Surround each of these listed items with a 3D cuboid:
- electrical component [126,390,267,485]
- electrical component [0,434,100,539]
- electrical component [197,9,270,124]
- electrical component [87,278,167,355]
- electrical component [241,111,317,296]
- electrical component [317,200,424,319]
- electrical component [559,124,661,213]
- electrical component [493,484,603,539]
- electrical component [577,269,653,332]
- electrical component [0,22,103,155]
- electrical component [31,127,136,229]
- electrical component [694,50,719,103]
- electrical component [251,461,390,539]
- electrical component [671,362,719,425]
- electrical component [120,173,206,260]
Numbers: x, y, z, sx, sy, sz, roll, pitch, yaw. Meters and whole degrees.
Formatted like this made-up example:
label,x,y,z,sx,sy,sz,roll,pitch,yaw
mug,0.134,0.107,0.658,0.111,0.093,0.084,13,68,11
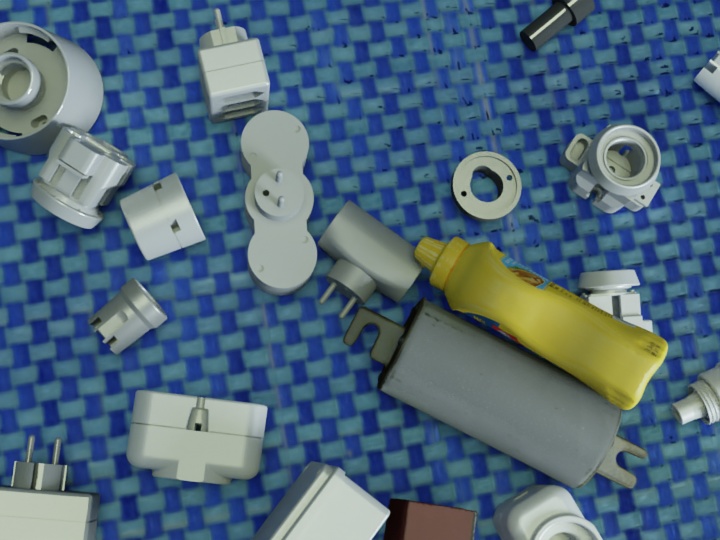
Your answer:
label,x,y,z,sx,sy,sz,roll,pitch,yaw
electrical component,-0.119,0.123,0.782,0.095,0.053,0.059,8,79,-5
electrical component,-0.230,0.156,0.767,0.083,0.047,0.075,6,79,-5
electrical component,-0.102,-0.163,0.831,0.047,0.065,0.076,-14,82,-9
electrical component,-0.174,0.035,0.801,0.046,0.040,0.040,-40,86,-6
electrical component,-0.061,-0.054,0.812,0.052,0.073,0.138,-3,80,-7
electrical component,0.000,0.000,0.824,0.077,0.043,0.079,36,78,1
electrical component,0.204,-0.082,0.855,0.078,0.057,0.058,33,78,0
electrical component,0.146,0.208,0.793,0.054,0.059,0.095,-29,84,-11
electrical component,0.195,0.028,0.840,0.066,0.048,0.055,-3,88,-7
electrical component,-0.255,-0.139,0.823,0.099,0.064,0.099,0,86,6
electrical component,-0.208,-0.068,0.801,0.058,0.078,0.057,33,97,0
electrical component,0.306,-0.156,0.890,0.046,0.040,0.040,41,78,9
electrical component,-0.038,0.192,0.751,0.056,0.108,0.108,38,78,-1
electrical component,0.274,0.100,0.836,0.062,0.048,0.048,-23,83,-3
electrical component,-0.149,-0.039,0.810,0.047,0.055,0.055,-24,83,-7
